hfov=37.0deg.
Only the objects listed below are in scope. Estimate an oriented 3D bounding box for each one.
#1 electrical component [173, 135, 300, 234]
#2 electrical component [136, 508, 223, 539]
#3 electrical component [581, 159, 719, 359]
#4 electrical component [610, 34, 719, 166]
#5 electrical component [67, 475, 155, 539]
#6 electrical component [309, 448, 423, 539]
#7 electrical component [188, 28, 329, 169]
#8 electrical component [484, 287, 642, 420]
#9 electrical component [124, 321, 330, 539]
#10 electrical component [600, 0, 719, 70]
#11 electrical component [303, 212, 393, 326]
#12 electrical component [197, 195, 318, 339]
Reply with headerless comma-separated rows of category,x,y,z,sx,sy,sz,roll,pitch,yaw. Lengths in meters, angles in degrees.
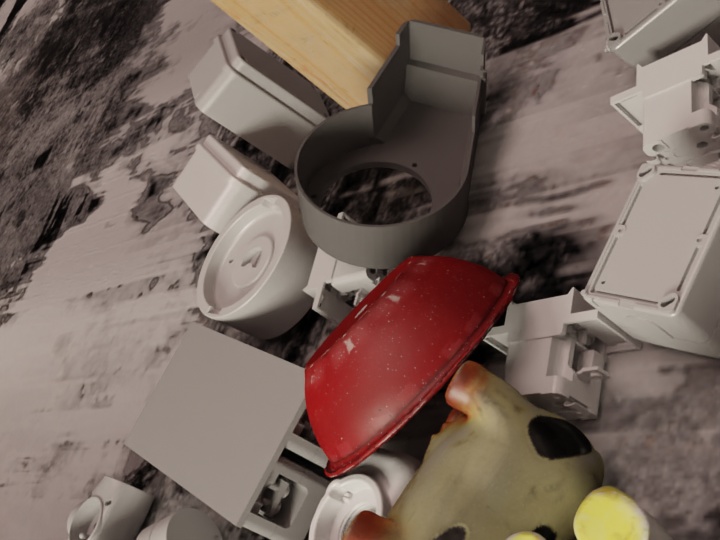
electrical component,-0.104,-0.064,0.926,0.057,0.078,0.113,-56,33,6
electrical component,-0.114,0.222,0.712,0.074,0.052,0.138,-32,40,32
electrical component,0.169,-0.009,0.545,0.062,0.061,0.096,12,72,55
electrical component,0.188,-0.090,0.611,0.081,0.042,0.063,-21,48,42
electrical component,-0.208,0.204,0.854,0.079,0.044,0.077,1,63,52
electrical component,0.012,0.152,0.606,0.054,0.059,0.095,0,62,52
electrical component,-0.088,-0.152,0.950,0.057,0.113,0.078,-47,34,18
electrical component,0.107,0.049,0.591,0.081,0.042,0.063,-14,52,46
electrical component,-0.082,0.112,0.759,0.186,0.060,0.105,14,73,55
electrical component,0.192,-0.158,0.653,0.096,0.061,0.061,-38,36,37
electrical component,0.000,0.000,0.772,0.064,0.042,0.081,-14,52,41
electrical component,-0.069,0.003,0.839,0.108,0.060,0.108,-32,40,31
